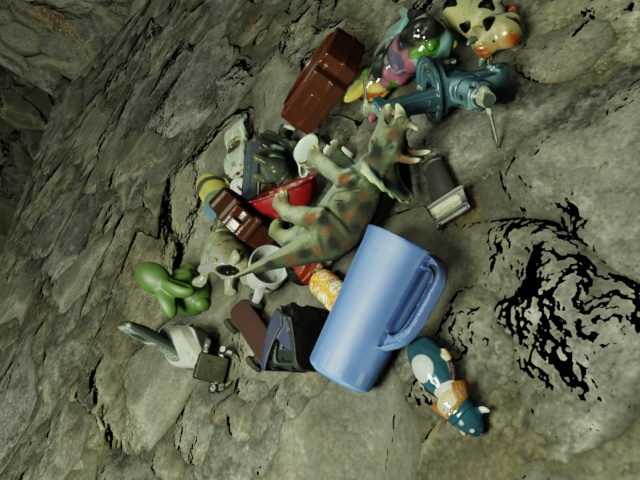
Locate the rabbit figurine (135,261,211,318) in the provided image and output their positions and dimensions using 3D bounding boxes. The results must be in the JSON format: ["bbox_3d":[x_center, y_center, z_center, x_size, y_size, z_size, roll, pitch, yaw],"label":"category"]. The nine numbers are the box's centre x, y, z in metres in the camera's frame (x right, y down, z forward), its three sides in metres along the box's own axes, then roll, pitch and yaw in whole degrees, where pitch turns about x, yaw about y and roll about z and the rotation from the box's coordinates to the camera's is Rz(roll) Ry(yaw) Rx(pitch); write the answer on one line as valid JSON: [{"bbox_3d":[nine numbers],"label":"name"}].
[{"bbox_3d":[-0.346,0.115,1.233,0.121,0.170,0.159,-54,39,5],"label":"rabbit figurine"}]

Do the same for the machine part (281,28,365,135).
[{"bbox_3d":[0.003,-0.350,1.185,0.201,0.087,0.201,-44,19,42],"label":"machine part"}]

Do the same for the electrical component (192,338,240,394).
[{"bbox_3d":[-0.213,0.257,1.090,0.045,0.078,0.102,-37,32,59],"label":"electrical component"}]

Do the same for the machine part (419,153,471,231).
[{"bbox_3d":[0.206,-0.086,0.909,0.084,0.039,0.139,-42,43,30],"label":"machine part"}]

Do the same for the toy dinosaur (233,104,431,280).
[{"bbox_3d":[0.030,-0.048,0.939,0.192,0.131,0.404,36,98,18],"label":"toy dinosaur"}]

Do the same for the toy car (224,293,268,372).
[{"bbox_3d":[-0.124,0.182,1.057,0.089,0.053,0.202,-44,37,-5],"label":"toy car"}]

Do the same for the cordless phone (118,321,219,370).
[{"bbox_3d":[-0.322,0.207,1.140,0.147,0.184,0.089,-9,55,42],"label":"cordless phone"}]

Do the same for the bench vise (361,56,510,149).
[{"bbox_3d":[0.194,-0.246,0.927,0.241,0.128,0.224,-14,39,-2],"label":"bench vise"}]

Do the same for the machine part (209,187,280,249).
[{"bbox_3d":[-0.152,-0.041,1.144,0.056,0.179,0.180,-49,40,5],"label":"machine part"}]

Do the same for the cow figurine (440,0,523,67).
[{"bbox_3d":[0.294,-0.399,0.986,0.127,0.085,0.195,-45,43,6],"label":"cow figurine"}]

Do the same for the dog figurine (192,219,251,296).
[{"bbox_3d":[-0.200,0.004,1.186,0.172,0.121,0.190,-29,46,43],"label":"dog figurine"}]

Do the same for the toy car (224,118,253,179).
[{"bbox_3d":[-0.218,-0.246,1.427,0.073,0.056,0.202,-32,47,28],"label":"toy car"}]

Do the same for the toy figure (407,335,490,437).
[{"bbox_3d":[0.172,0.202,0.742,0.058,0.064,0.155,-12,41,-15],"label":"toy figure"}]

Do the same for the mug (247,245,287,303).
[{"bbox_3d":[-0.111,0.077,1.079,0.107,0.081,0.109,124,159,-65],"label":"mug"}]

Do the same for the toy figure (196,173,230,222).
[{"bbox_3d":[-0.259,-0.103,1.350,0.082,0.089,0.180,-38,41,13],"label":"toy figure"}]

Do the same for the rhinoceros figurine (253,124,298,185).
[{"bbox_3d":[-0.099,-0.202,1.226,0.112,0.073,0.190,4,42,0],"label":"rhinoceros figurine"}]

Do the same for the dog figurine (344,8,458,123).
[{"bbox_3d":[0.149,-0.338,1.073,0.219,0.108,0.192,-52,27,13],"label":"dog figurine"}]

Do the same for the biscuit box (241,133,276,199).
[{"bbox_3d":[-0.145,-0.163,1.296,0.063,0.059,0.203,-27,49,34],"label":"biscuit box"}]

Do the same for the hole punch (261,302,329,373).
[{"bbox_3d":[-0.037,0.173,0.920,0.092,0.142,0.116,-23,62,40],"label":"hole punch"}]

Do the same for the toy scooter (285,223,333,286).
[{"bbox_3d":[-0.002,-0.003,1.040,0.135,0.075,0.184,-28,43,28],"label":"toy scooter"}]
